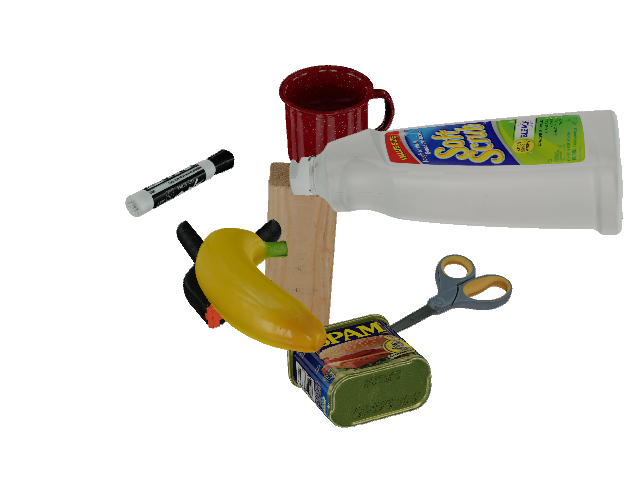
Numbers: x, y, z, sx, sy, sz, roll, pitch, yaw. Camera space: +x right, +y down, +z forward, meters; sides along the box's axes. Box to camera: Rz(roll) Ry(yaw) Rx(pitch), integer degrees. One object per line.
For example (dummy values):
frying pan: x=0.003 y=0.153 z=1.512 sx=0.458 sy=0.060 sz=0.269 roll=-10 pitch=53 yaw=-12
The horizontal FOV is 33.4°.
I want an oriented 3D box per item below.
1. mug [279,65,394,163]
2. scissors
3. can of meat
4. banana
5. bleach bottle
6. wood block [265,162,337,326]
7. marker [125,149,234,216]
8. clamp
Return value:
mug: x=0.018 y=-0.120 z=1.071 sx=0.117 sy=0.081 sz=0.093 roll=-13 pitch=40 yaw=-14
scissors: x=0.121 y=0.057 z=1.164 sx=0.201 sy=0.016 sz=0.096 roll=-10 pitch=41 yaw=-31
can of meat: x=0.034 y=0.113 z=0.922 sx=0.102 sy=0.057 sz=0.084 roll=-12 pitch=26 yaw=-22
banana: x=-0.044 y=0.024 z=0.676 sx=0.069 sy=0.037 sz=0.198 roll=-3 pitch=18 yaw=-8
bleach bottle: x=0.099 y=-0.049 z=0.817 sx=0.251 sy=0.068 sz=0.102 roll=-2 pitch=38 yaw=14
wood block: x=-0.027 y=0.010 z=1.400 sx=0.090 sy=0.206 sz=0.091 roll=3 pitch=24 yaw=-2
marker: x=-0.117 y=-0.051 z=0.917 sx=0.020 sy=0.020 sz=0.120 roll=0 pitch=23 yaw=42
clamp: x=-0.098 y=0.028 z=1.179 sx=0.120 sy=0.039 sz=0.171 roll=-11 pitch=40 yaw=1
